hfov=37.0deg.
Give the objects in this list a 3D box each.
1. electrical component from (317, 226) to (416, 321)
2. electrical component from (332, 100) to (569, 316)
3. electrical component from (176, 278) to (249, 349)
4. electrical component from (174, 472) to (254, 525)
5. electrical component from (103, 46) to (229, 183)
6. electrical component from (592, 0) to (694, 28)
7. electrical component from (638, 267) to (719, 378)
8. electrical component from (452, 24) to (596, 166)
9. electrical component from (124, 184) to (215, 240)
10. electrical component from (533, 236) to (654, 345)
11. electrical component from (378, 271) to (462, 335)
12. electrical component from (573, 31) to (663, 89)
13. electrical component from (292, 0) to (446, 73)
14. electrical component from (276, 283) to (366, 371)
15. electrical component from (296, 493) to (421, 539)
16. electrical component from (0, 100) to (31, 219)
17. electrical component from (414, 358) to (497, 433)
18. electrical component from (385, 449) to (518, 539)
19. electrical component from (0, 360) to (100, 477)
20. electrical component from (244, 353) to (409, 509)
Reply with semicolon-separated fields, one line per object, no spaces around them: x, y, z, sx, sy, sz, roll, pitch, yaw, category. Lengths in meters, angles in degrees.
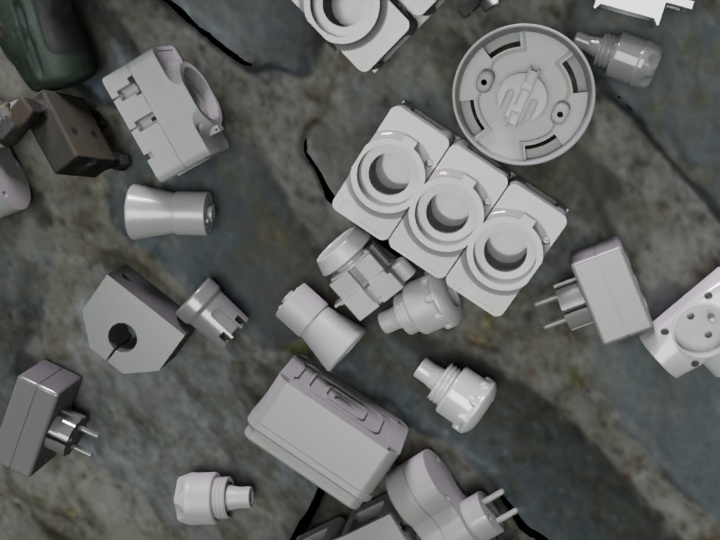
0.000;0.000;0.827;0.066;0.048;0.055;-39;101;16;electrical component
0.067;-0.046;0.795;0.150;0.061;0.089;34;106;2;electrical component
-0.118;0.036;0.861;0.046;0.040;0.040;43;107;-6;electrical component
-0.120;0.189;0.894;0.062;0.043;0.043;-3;102;10;electrical component
-0.144;-0.122;0.824;0.056;0.050;0.089;-27;97;16;electrical component
0.193;-0.205;0.746;0.081;0.042;0.063;17;101;6;electrical component
0.261;0.052;0.789;0.077;0.044;0.079;-43;92;16;electrical component
0.117;-0.125;0.766;0.099;0.064;0.099;2;103;10;electrical component
-0.148;-0.045;0.848;0.065;0.044;0.044;2;103;6;electrical component
0.168;0.021;0.798;0.077;0.047;0.065;-22;97;14;electrical component
0.044;0.030;0.826;0.062;0.048;0.048;-25;97;22;electrical component
0.181;-0.153;0.763;0.061;0.035;0.035;23;106;8;electrical component
-0.022;-0.244;0.768;0.186;0.060;0.105;46;106;-2;electrical component
-0.034;0.042;0.846;0.065;0.044;0.044;42;107;4;electrical component
0.031;0.285;0.877;0.105;0.060;0.186;-29;96;15;electrical component
-0.297;-0.112;0.855;0.074;0.052;0.138;-20;98;14;electrical component
0.072;0.093;0.835;0.062;0.048;0.048;35;106;9;electrical component
0.089;0.199;0.851;0.074;0.052;0.138;-34;94;16;electrical component
-0.256;0.132;0.904;0.076;0.047;0.083;24;106;5;electrical component
-0.026;0.126;0.843;0.113;0.078;0.057;34;104;2;electrical component
